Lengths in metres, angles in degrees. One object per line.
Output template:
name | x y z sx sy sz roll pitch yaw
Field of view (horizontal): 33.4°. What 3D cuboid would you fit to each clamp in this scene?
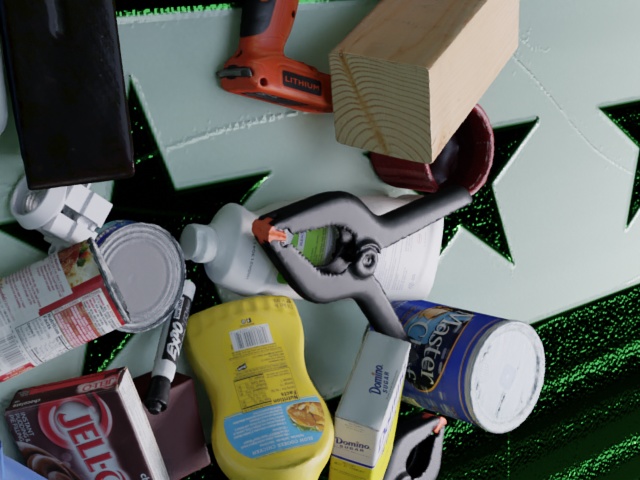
clamp | 0.064 0.238 1.037 0.120 0.039 0.171 42 66 -41
clamp | 0.032 0.023 0.897 0.209 0.036 0.164 7 99 -36

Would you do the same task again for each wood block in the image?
wood block | 0.096 -0.164 0.921 0.205 0.090 0.091 -51 147 -42

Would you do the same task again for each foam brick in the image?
foam brick | -0.129 0.149 0.853 0.052 0.051 0.078 -21 110 -35

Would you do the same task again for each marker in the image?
marker | -0.118 0.083 0.835 0.020 0.020 0.121 45 38 -35

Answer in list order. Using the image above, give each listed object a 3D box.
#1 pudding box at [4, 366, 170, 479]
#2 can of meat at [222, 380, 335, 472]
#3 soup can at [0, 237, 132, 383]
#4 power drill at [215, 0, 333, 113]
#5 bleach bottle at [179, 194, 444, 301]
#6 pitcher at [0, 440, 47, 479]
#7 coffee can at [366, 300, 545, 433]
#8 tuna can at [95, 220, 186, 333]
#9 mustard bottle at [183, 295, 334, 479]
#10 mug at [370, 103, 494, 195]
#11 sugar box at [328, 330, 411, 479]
pudding box | -0.170 0.156 0.796 0.039 0.090 0.113 -81 155 -64
can of meat | -0.030 0.173 0.920 0.102 0.058 0.084 -60 151 -15
soup can | -0.193 0.049 0.750 0.102 0.068 0.068 -25 115 -8
power drill | -0.008 -0.205 0.897 0.184 0.057 0.187 8 89 -37
bleach bottle | -0.006 0.001 0.926 0.250 0.068 0.102 5 95 -38
pitcher | -0.202 0.242 0.743 0.242 0.149 0.145 38 59 -30
coffee can | 0.123 0.113 0.999 0.102 0.141 0.103 -7 101 -39
tuna can | -0.149 0.027 0.828 0.085 0.034 0.086 -7 101 -39
mustard bottle | -0.041 0.142 0.849 0.096 0.058 0.192 -11 64 -18
mug | 0.108 -0.081 0.996 0.117 0.082 0.093 30 77 -38
sugar box | 0.041 0.168 0.933 0.176 0.048 0.093 97 14 -51
